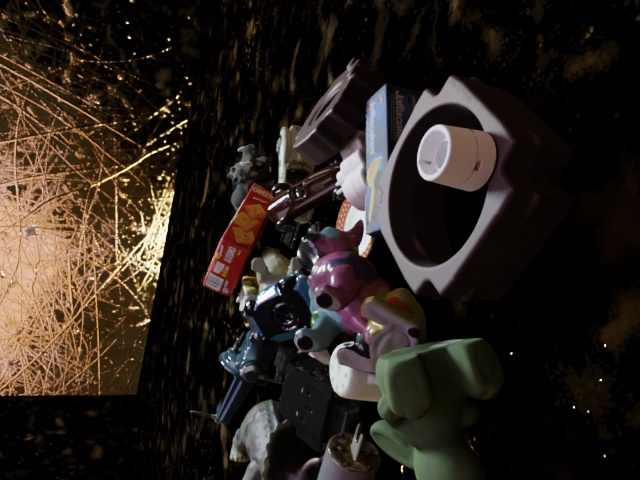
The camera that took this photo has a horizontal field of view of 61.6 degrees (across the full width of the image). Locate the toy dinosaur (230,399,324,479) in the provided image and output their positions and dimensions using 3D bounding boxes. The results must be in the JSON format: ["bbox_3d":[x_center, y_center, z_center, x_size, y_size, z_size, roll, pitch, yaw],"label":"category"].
[{"bbox_3d":[-0.087,0.364,0.975,0.192,0.131,0.405,-68,21,5],"label":"toy dinosaur"}]

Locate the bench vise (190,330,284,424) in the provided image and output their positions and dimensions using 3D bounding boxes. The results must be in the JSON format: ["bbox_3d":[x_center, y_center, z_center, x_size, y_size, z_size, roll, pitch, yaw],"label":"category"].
[{"bbox_3d":[-0.158,0.287,1.113,0.240,0.129,0.224,-61,19,6],"label":"bench vise"}]

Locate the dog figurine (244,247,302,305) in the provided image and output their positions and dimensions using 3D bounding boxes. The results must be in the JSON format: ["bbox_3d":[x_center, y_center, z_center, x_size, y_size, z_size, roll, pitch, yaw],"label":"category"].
[{"bbox_3d":[-0.091,0.100,1.091,0.190,0.121,0.172,179,100,-80],"label":"dog figurine"}]

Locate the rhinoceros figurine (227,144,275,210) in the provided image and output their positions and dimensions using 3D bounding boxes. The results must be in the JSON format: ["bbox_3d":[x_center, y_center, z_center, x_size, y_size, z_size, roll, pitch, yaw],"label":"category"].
[{"bbox_3d":[-0.169,-0.148,1.292,0.190,0.112,0.073,111,156,-47],"label":"rhinoceros figurine"}]

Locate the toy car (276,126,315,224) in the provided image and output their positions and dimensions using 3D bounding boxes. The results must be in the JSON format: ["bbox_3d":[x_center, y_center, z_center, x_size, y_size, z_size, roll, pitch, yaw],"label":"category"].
[{"bbox_3d":[-0.046,-0.130,1.054,0.056,0.073,0.201,151,122,-66],"label":"toy car"}]

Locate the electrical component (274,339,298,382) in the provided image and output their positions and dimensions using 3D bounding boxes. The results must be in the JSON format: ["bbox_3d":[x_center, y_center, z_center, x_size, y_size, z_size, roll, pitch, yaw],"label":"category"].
[{"bbox_3d":[-0.051,0.205,0.989,0.045,0.078,0.102,35,123,38],"label":"electrical component"}]

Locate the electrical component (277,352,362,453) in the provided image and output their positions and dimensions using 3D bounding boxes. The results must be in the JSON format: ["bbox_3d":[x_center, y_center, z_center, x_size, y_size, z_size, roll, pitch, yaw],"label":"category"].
[{"bbox_3d":[0.001,0.248,0.817,0.134,0.058,0.114,23,112,41],"label":"electrical component"}]

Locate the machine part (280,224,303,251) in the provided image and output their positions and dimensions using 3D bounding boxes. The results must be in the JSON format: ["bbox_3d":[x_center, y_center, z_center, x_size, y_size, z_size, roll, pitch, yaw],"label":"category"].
[{"bbox_3d":[-0.070,-0.036,1.128,0.139,0.039,0.084,-126,43,-55],"label":"machine part"}]

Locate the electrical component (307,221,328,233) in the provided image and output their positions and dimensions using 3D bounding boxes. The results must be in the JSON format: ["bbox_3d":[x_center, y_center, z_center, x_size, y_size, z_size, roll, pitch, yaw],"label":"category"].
[{"bbox_3d":[-0.002,-0.003,0.982,0.094,0.021,0.063,166,108,-68],"label":"electrical component"}]

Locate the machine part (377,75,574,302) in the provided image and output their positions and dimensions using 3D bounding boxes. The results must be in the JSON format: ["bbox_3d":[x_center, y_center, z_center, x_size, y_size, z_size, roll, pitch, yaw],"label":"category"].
[{"bbox_3d":[0.152,-0.051,0.570,0.202,0.087,0.200,-109,35,-47],"label":"machine part"}]

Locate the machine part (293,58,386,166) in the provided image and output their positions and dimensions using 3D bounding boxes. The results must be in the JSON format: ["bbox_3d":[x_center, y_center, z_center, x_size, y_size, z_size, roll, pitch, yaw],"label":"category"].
[{"bbox_3d":[0.026,-0.201,0.852,0.179,0.056,0.179,-50,17,21],"label":"machine part"}]

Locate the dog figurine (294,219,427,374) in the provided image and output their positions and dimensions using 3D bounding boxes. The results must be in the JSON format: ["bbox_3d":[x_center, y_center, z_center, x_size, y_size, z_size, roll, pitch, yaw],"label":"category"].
[{"bbox_3d":[0.053,0.059,0.726,0.219,0.192,0.108,-70,-3,-59],"label":"dog figurine"}]

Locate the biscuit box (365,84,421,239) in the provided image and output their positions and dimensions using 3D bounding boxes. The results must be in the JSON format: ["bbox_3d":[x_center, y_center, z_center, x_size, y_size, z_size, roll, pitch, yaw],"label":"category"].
[{"bbox_3d":[0.101,-0.105,0.728,0.059,0.063,0.202,153,120,-61],"label":"biscuit box"}]

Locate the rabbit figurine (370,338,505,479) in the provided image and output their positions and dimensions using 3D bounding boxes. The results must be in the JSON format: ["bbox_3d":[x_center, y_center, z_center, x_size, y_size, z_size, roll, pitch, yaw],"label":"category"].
[{"bbox_3d":[0.112,0.199,0.563,0.159,0.121,0.170,148,111,-64],"label":"rabbit figurine"}]

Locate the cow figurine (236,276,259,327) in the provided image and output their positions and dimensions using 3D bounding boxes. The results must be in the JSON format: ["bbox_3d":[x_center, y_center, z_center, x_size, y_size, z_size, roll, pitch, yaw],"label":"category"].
[{"bbox_3d":[-0.151,0.136,1.215,0.167,0.068,0.098,-145,65,-76],"label":"cow figurine"}]

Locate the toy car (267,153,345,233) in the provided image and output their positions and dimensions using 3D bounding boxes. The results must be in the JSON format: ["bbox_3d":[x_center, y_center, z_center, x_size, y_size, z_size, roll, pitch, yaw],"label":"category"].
[{"bbox_3d":[-0.017,-0.085,0.935,0.202,0.053,0.089,-26,56,35],"label":"toy car"}]

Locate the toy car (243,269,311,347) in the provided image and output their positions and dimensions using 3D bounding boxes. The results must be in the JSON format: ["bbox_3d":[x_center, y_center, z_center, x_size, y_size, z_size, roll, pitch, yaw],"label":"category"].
[{"bbox_3d":[-0.049,0.119,0.947,0.162,0.103,0.109,-29,89,28],"label":"toy car"}]

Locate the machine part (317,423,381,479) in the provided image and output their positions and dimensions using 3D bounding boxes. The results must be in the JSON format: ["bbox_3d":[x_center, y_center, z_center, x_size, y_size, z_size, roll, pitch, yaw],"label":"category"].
[{"bbox_3d":[0.027,0.361,0.751,0.079,0.079,0.243,-132,52,-60],"label":"machine part"}]
